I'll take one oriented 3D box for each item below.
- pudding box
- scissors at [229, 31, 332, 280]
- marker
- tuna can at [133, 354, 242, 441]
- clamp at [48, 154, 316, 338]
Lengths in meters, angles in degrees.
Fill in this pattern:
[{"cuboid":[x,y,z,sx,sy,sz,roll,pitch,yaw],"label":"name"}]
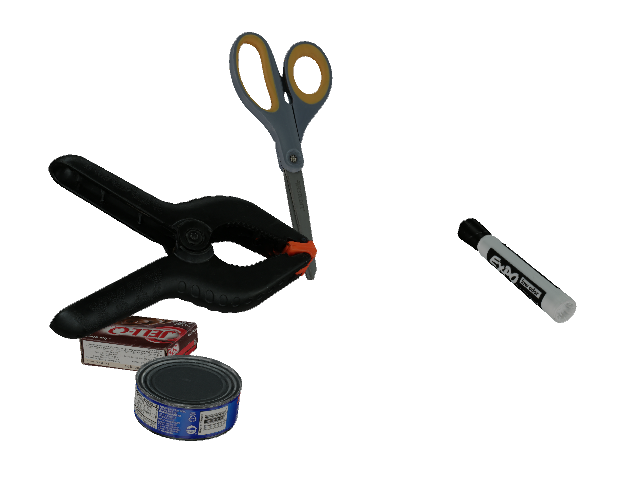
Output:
[{"cuboid":[-0.213,0.121,1.261,0.114,0.039,0.090,3,15,16],"label":"pudding box"},{"cuboid":[-0.011,-0.077,0.857,0.096,0.202,0.016,-23,-1,-29],"label":"scissors"},{"cuboid":[0.136,0.018,0.758,0.020,0.020,0.121,0,29,-32],"label":"marker"},{"cuboid":[-0.107,0.127,0.863,0.086,0.034,0.086,7,20,-3],"label":"tuna can"},{"cuboid":[-0.090,-0.002,0.661,0.171,0.120,0.039,-3,-22,-27],"label":"clamp"}]
